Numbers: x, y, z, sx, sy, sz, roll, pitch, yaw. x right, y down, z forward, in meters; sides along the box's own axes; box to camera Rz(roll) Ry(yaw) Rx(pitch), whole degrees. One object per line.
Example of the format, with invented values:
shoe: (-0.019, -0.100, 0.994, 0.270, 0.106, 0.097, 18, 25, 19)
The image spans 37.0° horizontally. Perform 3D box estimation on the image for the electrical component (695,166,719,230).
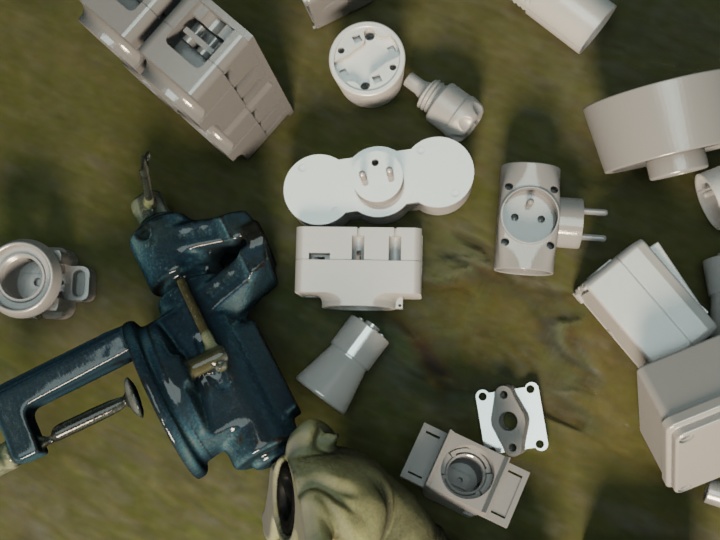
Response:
electrical component: (0.288, -0.063, 0.770, 0.081, 0.043, 0.043, -21, 83, 2)

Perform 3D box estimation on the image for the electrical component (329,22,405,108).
electrical component: (0.007, -0.150, 0.797, 0.055, 0.047, 0.055, 0, 84, 4)

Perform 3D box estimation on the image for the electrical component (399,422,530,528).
electrical component: (0.072, 0.145, 0.753, 0.081, 0.063, 0.042, 25, 73, 6)

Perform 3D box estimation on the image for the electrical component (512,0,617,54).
electrical component: (0.144, -0.201, 0.794, 0.081, 0.043, 0.043, 39, 88, 7)

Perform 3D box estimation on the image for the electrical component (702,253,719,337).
electrical component: (0.266, 0.019, 0.765, 0.044, 0.044, 0.065, -7, 79, 3)

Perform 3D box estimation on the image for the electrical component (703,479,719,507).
electrical component: (0.272, 0.163, 0.748, 0.062, 0.048, 0.048, 16, 85, 12)

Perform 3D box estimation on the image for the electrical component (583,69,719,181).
electrical component: (0.216, -0.096, 0.749, 0.108, 0.108, 0.060, -13, 89, 3)

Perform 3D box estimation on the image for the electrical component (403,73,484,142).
electrical component: (0.060, -0.124, 0.797, 0.061, 0.035, 0.035, 38, 88, 9)

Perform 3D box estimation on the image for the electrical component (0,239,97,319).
electrical component: (-0.242, 0.008, 0.794, 0.078, 0.057, 0.058, 2, 84, 4)

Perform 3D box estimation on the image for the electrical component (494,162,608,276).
electrical component: (0.139, -0.035, 0.777, 0.079, 0.044, 0.077, 4, 84, 4)

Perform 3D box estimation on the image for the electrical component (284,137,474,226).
electrical component: (0.013, -0.064, 0.774, 0.138, 0.073, 0.052, -8, 84, 3)

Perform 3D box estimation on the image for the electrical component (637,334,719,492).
electrical component: (0.247, 0.090, 0.721, 0.109, 0.108, 0.056, -22, 56, 2)

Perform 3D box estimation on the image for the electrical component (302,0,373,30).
electrical component: (-0.030, -0.241, 0.802, 0.061, 0.061, 0.096, -26, 83, 1)

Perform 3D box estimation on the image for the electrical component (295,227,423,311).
electrical component: (0.000, 0.000, 0.781, 0.089, 0.050, 0.055, 1, 84, 4)

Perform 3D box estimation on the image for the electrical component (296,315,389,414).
electrical component: (-0.010, 0.066, 0.780, 0.044, 0.044, 0.065, 36, 83, 7)

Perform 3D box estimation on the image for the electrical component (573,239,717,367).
electrical component: (0.206, 0.031, 0.757, 0.061, 0.061, 0.096, -39, 83, 0)

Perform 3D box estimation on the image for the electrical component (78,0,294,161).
electrical component: (-0.116, -0.141, 0.735, 0.105, 0.186, 0.060, 41, 88, 7)
